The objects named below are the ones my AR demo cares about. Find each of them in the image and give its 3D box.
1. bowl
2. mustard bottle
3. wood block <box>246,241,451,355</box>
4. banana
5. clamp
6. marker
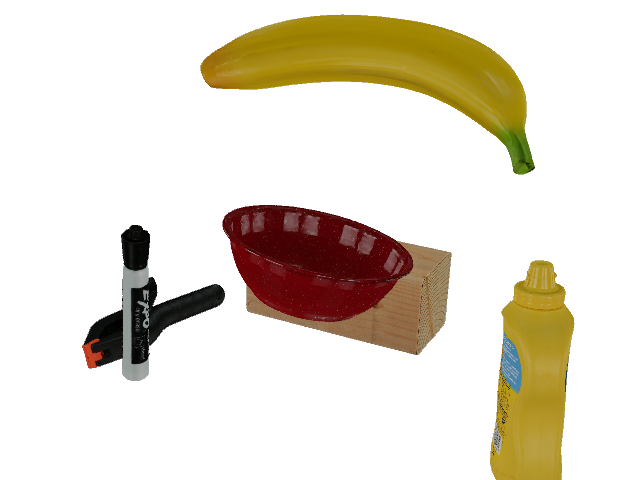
[{"bbox_3d":[-0.007,0.024,0.886,0.162,0.055,0.162,11,18,-4],"label":"bowl"},{"bbox_3d":[0.176,0.110,0.886,0.058,0.192,0.096,1,17,1],"label":"mustard bottle"},{"bbox_3d":[0.029,0.047,1.175,0.206,0.091,0.090,13,26,23],"label":"wood block"},{"bbox_3d":[0.032,-0.095,0.594,0.198,0.069,0.037,17,-31,17],"label":"banana"},{"bbox_3d":[-0.186,0.086,1.169,0.120,0.039,0.171,-6,24,31],"label":"clamp"},{"bbox_3d":[-0.125,0.043,0.724,0.020,0.121,0.020,5,32,-3],"label":"marker"}]
